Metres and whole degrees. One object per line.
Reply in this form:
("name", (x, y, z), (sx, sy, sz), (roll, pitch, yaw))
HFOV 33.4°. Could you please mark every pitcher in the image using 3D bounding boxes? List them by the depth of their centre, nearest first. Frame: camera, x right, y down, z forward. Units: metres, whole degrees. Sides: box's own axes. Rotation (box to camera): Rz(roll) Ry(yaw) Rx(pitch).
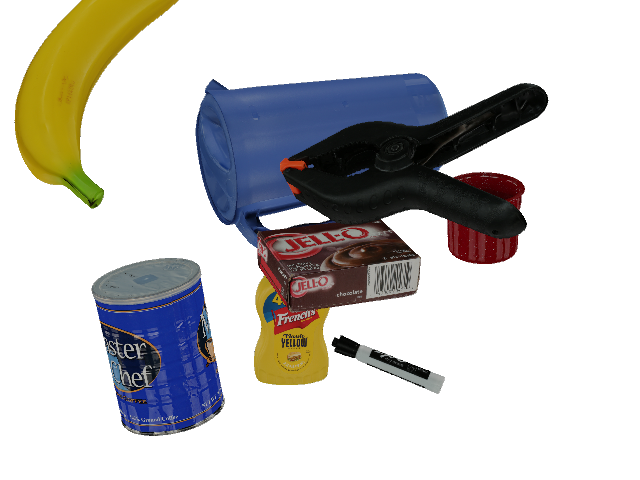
("pitcher", (0.005, -0.091, 1.074), (0.242, 0.149, 0.145), (-11, 24, -19))

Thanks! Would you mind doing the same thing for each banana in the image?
("banana", (-0.132, -0.101, 0.626), (0.069, 0.197, 0.037), (18, -33, -6))

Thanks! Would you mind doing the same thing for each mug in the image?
("mug", (0.197, -0.029, 1.246), (0.093, 0.081, 0.117), (18, 33, 38))

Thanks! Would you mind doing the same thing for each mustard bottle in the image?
("mustard bottle", (-0.035, 0.089, 1.368), (0.096, 0.192, 0.058), (0, 20, -7))

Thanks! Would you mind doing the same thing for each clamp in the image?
("clamp", (0.055, -0.038, 0.651), (0.172, 0.039, 0.120), (-12, 37, 21))

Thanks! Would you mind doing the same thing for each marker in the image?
("marker", (0.068, 0.126, 1.096), (0.121, 0.020, 0.020), (21, 4, 11))

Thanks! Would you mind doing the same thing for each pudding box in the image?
("pudding box", (0.013, 0.018, 0.873), (0.113, 0.039, 0.090), (-6, 25, -19))

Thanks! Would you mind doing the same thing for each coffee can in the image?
("coffee can", (-0.153, 0.100, 1.018), (0.103, 0.140, 0.103), (-8, 18, 2))
